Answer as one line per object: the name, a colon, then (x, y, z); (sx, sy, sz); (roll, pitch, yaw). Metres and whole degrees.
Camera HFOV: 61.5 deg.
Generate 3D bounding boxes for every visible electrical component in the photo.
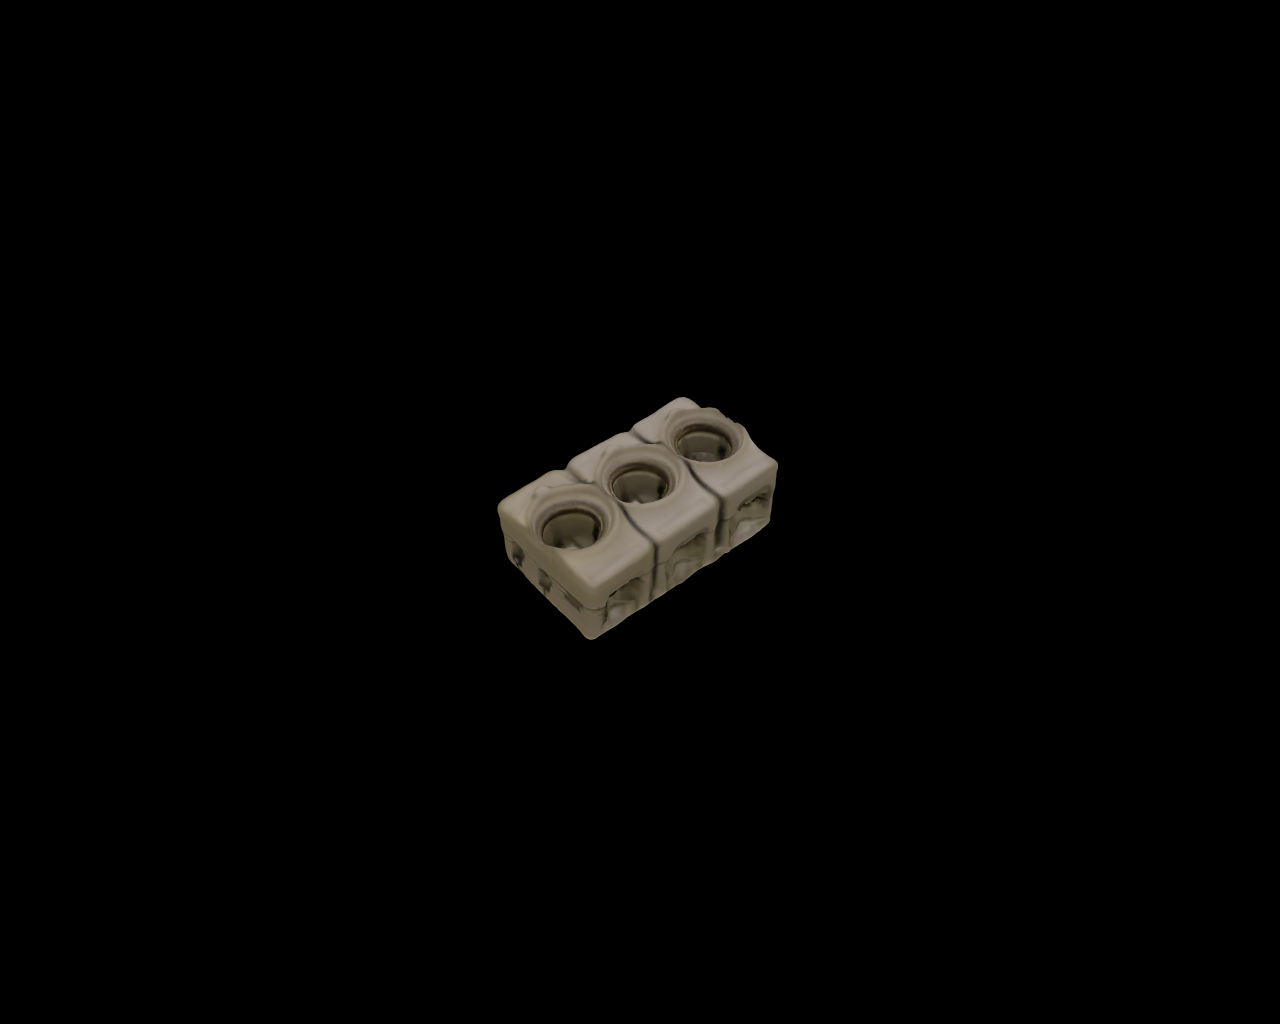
electrical component: (0.001, -0.003, 0.650); (0.150, 0.061, 0.089); (-32, 54, -27)
